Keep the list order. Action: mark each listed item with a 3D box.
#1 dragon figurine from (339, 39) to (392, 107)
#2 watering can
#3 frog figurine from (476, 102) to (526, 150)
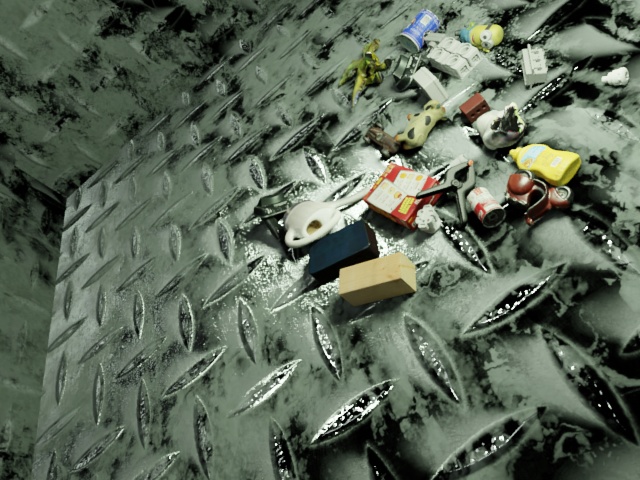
[{"bbox_3d":[0.168,-0.706,2.192,0.242,0.121,0.416,-3,53,61],"label":"dragon figurine"},{"bbox_3d":[0.005,-0.091,1.804,0.351,0.102,0.226,-39,30,-18],"label":"watering can"},{"bbox_3d":[0.538,-0.335,1.560,0.138,0.122,0.159,-64,6,-7],"label":"frog figurine"}]
